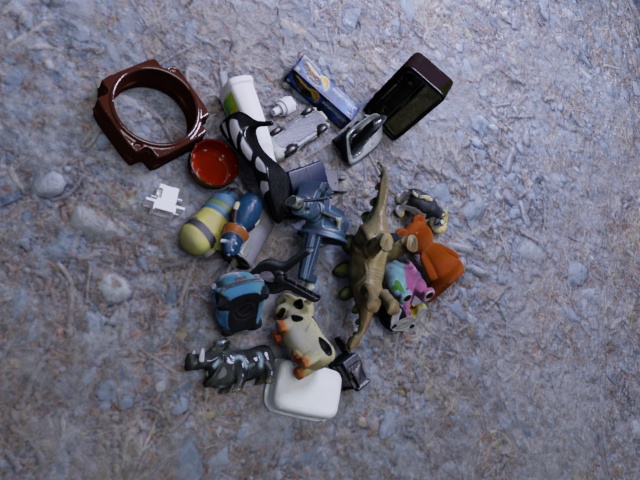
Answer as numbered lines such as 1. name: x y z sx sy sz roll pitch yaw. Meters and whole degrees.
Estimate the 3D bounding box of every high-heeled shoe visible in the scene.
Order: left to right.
1. high-heeled shoe: -0.151 -0.156 1.174 0.086 0.145 0.248 -15 102 -60

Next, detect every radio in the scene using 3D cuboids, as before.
1. radio: 0.226 -0.373 1.412 0.131 0.229 0.073 41 57 -9

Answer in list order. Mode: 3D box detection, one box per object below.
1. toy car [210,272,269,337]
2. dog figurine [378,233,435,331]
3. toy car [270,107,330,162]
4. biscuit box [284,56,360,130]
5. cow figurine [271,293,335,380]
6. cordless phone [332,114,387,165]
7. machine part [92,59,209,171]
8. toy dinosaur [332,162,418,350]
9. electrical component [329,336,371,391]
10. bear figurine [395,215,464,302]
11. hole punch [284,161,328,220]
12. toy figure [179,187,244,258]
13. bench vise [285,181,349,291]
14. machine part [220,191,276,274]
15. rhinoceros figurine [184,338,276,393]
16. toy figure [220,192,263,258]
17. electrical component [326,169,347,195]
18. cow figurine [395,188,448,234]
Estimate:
1. toy car: -0.172 0.120 1.116 0.109 0.161 0.103 -12 45 -22
2. dog figurine: 0.177 0.092 1.328 0.108 0.191 0.219 -4 43 -27
3. toy car: -0.056 -0.263 1.327 0.202 0.056 0.073 -40 90 -33
4. biscuit box: 0.008 -0.378 1.391 0.202 0.063 0.059 38 62 -13
5. cow figurine: -0.036 0.191 1.157 0.127 0.085 0.195 -12 50 -33
6. cordless phone: 0.128 -0.280 1.357 0.146 0.184 0.088 -39 91 -31
7. machine part: -0.357 -0.268 1.146 0.201 0.087 0.201 -37 96 -32
8. toy dinosaur: 0.120 0.024 1.248 0.105 0.199 0.471 25 75 -30
9. electrical component: 0.058 0.280 1.217 0.048 0.075 0.119 -31 96 -32
10. bear figurine: 0.275 0.043 1.399 0.196 0.132 0.120 44 57 10
11. hole punch: -0.037 -0.122 1.278 0.142 0.092 0.115 -26 92 -35
12. toy figure: -0.230 -0.042 1.151 0.089 0.082 0.180 39 62 -18
13. bench vise: -0.012 -0.005 1.212 0.223 0.129 0.240 31 70 -67
14. machine part: -0.149 -0.022 1.191 0.079 0.079 0.243 36 62 -15
15. rhinoceros figurine: -0.179 0.255 1.096 0.190 0.073 0.112 2 76 -29
16. toy figure: -0.165 -0.028 1.114 0.064 0.057 0.154 26 62 -5
17. electrical component: 0.025 -0.145 1.355 0.094 0.021 0.063 4 74 -28
18. cow figurine: 0.290 -0.079 1.437 0.167 0.098 0.068 27 58 -19
